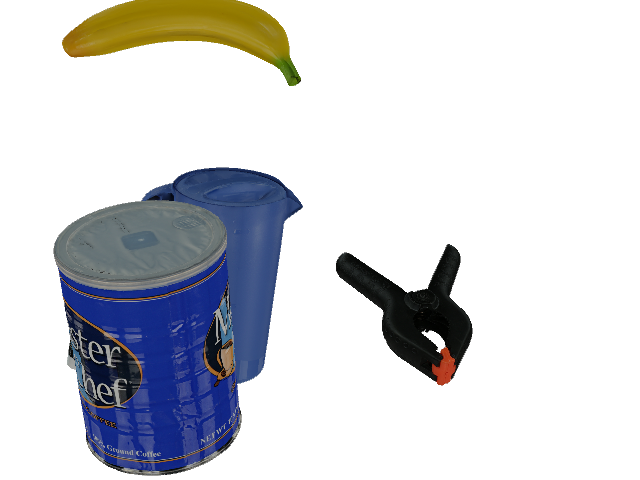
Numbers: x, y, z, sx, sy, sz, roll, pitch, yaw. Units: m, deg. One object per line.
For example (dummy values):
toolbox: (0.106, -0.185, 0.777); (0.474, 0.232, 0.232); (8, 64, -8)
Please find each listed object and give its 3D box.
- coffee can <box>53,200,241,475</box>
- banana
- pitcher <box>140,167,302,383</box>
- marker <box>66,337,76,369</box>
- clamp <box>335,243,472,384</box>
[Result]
coffee can: (-0.105, 0.059, 0.667); (0.103, 0.140, 0.103); (-2, 28, 1)
banana: (-0.111, -0.173, 0.883); (0.198, 0.069, 0.037); (6, -34, 1)
pitcher: (-0.123, 0.042, 1.259); (0.149, 0.243, 0.144); (21, 26, 33)
marker: (-0.243, 0.082, 1.086); (0.020, 0.121, 0.020); (11, 35, -8)
clamp: (0.097, 0.058, 0.962); (0.120, 0.039, 0.171); (-15, 43, -15)
